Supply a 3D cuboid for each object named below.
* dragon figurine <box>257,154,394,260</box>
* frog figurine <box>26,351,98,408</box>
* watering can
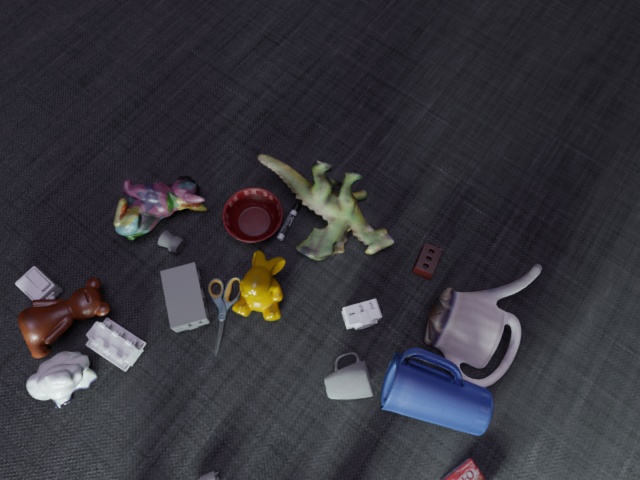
[{"bbox_3d":[0.004,-0.069,1.373,0.410,0.121,0.246,15,76,-4],"label":"dragon figurine"},{"bbox_3d":[-0.594,0.307,1.164,0.138,0.156,0.124,-19,68,-10],"label":"frog figurine"},{"bbox_3d":[0.394,0.186,1.272,0.225,0.103,0.349,24,85,6],"label":"watering can"}]
